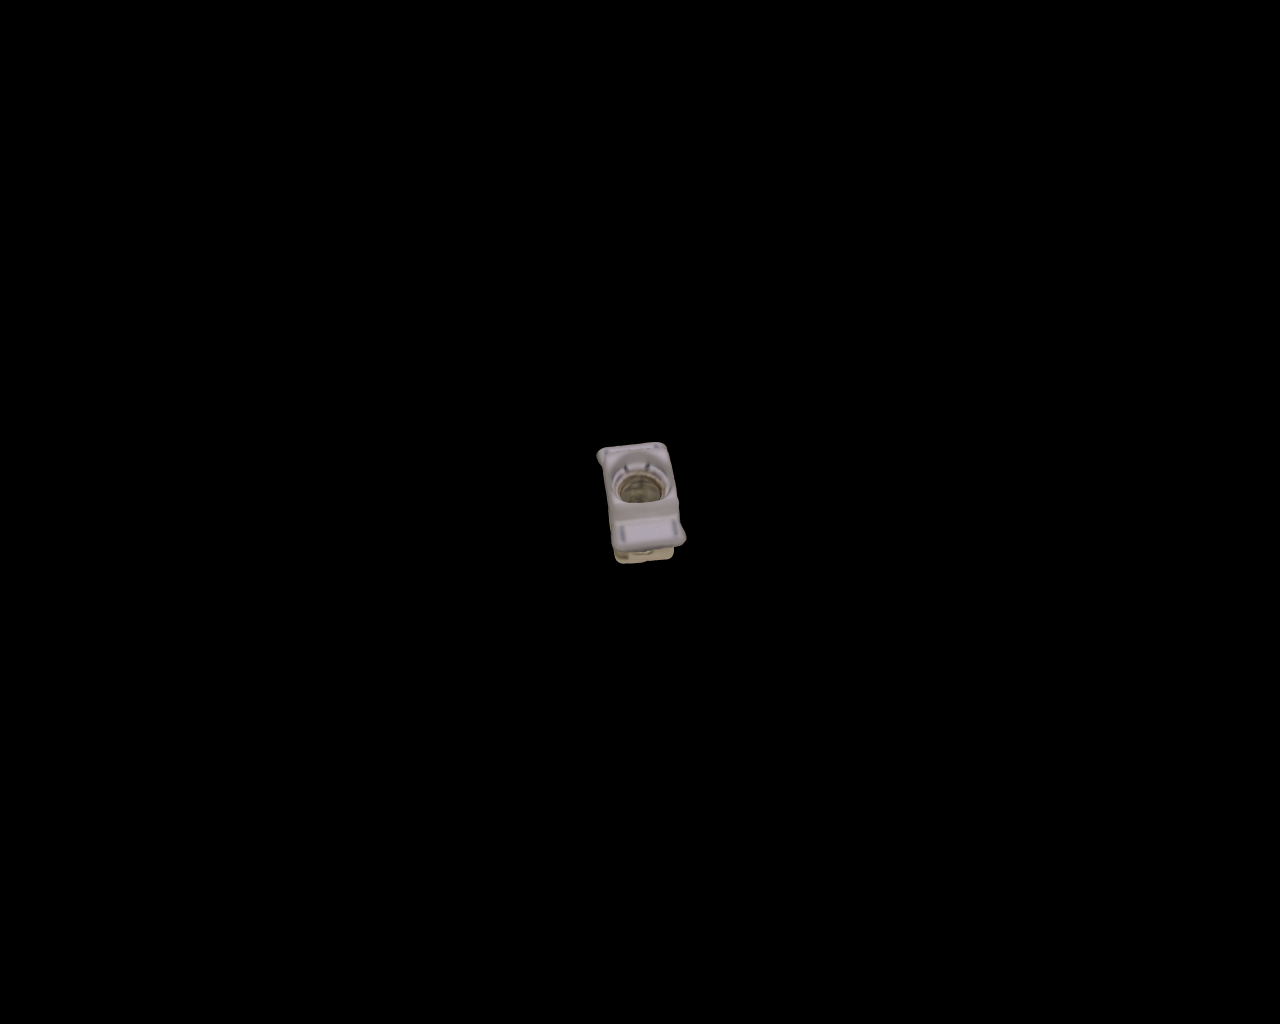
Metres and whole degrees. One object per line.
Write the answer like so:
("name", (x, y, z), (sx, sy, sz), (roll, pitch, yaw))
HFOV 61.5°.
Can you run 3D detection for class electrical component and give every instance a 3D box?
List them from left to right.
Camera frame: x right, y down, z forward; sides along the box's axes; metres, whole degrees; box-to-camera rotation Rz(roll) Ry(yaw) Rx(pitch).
("electrical component", (0.001, -0.003, 0.650), (0.042, 0.081, 0.063), (-5, -39, -4))
